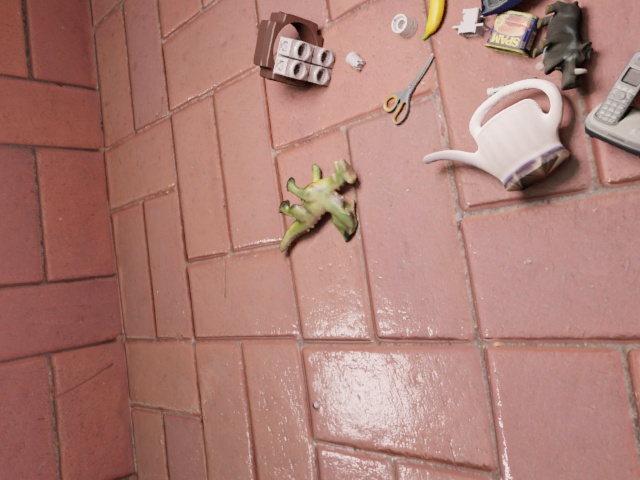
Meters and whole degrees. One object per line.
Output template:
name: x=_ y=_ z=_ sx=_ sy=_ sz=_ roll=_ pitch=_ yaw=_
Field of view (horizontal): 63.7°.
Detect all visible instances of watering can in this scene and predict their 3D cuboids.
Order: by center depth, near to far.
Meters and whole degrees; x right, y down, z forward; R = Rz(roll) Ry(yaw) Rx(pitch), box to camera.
watering can: x=0.411 y=-0.208 z=1.183 sx=0.342 sy=0.104 sz=0.227 roll=-38 pitch=67 yaw=37

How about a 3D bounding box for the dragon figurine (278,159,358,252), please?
dragon figurine: x=0.005 y=-0.080 z=1.590 sx=0.245 sy=0.123 sz=0.402 roll=34 pitch=124 yaw=28
